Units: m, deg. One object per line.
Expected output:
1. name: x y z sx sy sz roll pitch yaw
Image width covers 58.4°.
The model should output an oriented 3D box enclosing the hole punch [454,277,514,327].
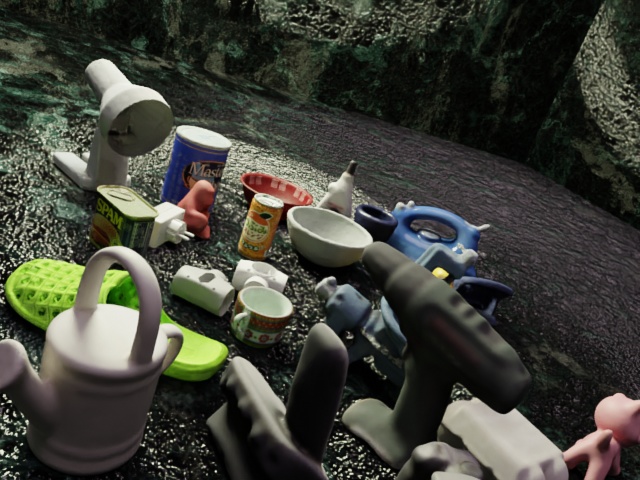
1. hole punch: 0.292 0.098 1.084 0.109 0.091 0.101 15 22 -14

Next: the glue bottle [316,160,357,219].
1. glue bottle: 0.039 -0.083 1.172 0.078 0.173 0.037 21 21 0

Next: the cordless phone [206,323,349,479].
1. cordless phone: -0.030 0.141 0.547 0.094 0.185 0.147 3 27 -39

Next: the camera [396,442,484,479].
1. camera: 0.094 0.247 0.525 0.137 0.101 0.143 17 21 -11

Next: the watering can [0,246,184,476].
1. watering can: -0.188 0.099 0.490 0.101 0.194 0.173 24 21 9

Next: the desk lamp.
1. desk lamp: -0.367 -0.193 1.005 0.202 0.213 0.118 34 25 30

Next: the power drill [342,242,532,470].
1. power drill: 0.106 0.140 0.645 0.228 0.208 0.076 33 24 28

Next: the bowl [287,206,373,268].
1. bowl: 0.010 0.004 1.072 0.167 0.075 0.167 18 21 -7

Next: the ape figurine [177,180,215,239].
1. ape figurine: -0.210 -0.059 0.995 0.076 0.092 0.078 23 21 6

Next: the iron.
1. iron: 0.225 -0.012 1.218 0.258 0.141 0.119 22 21 3

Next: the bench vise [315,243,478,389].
1. bench vise: 0.100 0.089 0.747 0.207 0.220 0.121 18 21 -7

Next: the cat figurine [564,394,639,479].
1. cat figurine: 0.385 0.254 0.756 0.067 0.118 0.128 36 26 34

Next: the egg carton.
1. egg carton: 0.213 0.249 0.674 0.108 0.069 0.149 3 28 -39

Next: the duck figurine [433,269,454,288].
1. duck figurine: 0.211 0.088 1.040 0.078 0.086 0.104 13 22 -20

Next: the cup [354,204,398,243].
1. cup: 0.105 -0.018 1.187 0.091 0.095 0.118 22 21 3
